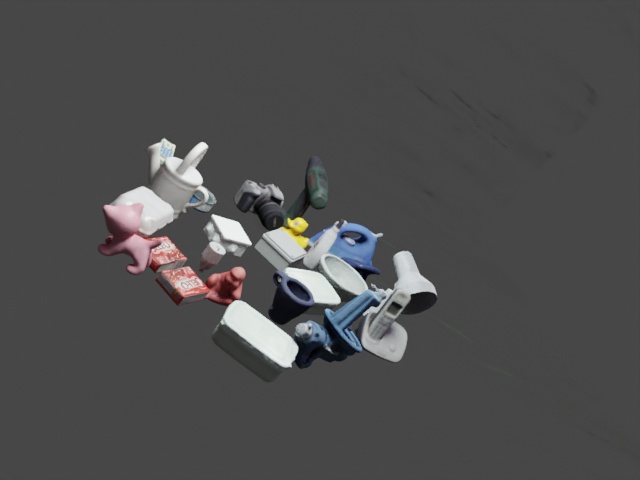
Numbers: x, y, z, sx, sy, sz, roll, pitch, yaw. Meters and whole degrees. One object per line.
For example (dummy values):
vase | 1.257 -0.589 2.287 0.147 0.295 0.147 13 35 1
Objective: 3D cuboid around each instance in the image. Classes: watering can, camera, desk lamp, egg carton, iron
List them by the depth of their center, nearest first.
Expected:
egg carton | -0.380 -0.056 1.219 0.107 0.069 0.150 38 19 -4
watering can | -0.332 -0.154 1.336 0.173 0.194 0.100 31 21 -24
desk lamp | 0.214 0.149 1.639 0.118 0.213 0.202 23 25 -39
camera | -0.159 -0.102 1.681 0.144 0.100 0.136 24 24 -37
iron | 0.086 -0.001 1.847 0.259 0.141 0.118 22 26 -41

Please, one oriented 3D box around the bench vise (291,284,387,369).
bench vise | 0.046 0.190 1.229 0.121 0.219 0.208 45 20 16

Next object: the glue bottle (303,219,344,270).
glue bottle | 0.015 0.006 1.652 0.037 0.173 0.078 35 20 -14

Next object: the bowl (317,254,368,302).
bowl | 0.050 0.120 1.612 0.168 0.074 0.167 35 20 -14

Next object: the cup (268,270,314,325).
cup | -0.083 0.136 1.302 0.117 0.095 0.092 46 20 18

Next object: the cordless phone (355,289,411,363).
cordless phone | 0.192 0.220 1.485 0.148 0.185 0.094 29 22 -28

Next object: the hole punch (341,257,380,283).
hole punch | 0.115 0.090 1.774 0.109 0.091 0.101 20 27 -44

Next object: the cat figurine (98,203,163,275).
cat figurine | -0.360 -0.014 1.090 0.128 0.117 0.067 35 19 -12

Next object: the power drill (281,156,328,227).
power drill | -0.050 -0.141 1.803 0.076 0.208 0.229 28 22 -30

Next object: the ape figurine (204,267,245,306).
ape figurine | -0.192 0.093 1.203 0.077 0.092 0.076 45 20 15

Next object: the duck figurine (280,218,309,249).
duck figurine | -0.070 -0.024 1.694 0.105 0.086 0.077 32 21 -22
